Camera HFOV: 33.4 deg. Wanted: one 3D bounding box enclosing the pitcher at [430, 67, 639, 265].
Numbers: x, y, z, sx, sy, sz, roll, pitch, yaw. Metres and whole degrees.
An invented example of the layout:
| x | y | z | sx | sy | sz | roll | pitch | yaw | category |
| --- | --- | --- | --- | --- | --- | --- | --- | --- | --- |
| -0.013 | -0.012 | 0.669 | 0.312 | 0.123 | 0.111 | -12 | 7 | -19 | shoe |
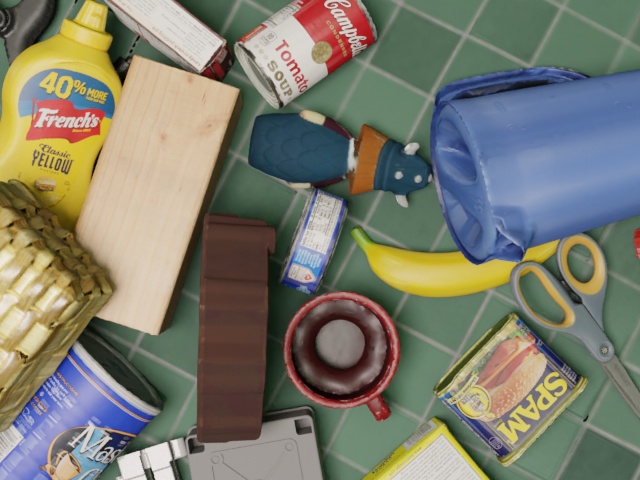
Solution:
| x | y | z | sx | sy | sz | roll | pitch | yaw | category |
| --- | --- | --- | --- | --- | --- | --- | --- | --- | --- |
| 0.216 | -0.079 | 0.869 | 0.242 | 0.145 | 0.149 | -14 | 95 | -9 | pitcher |

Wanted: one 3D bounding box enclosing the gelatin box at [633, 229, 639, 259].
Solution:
| x | y | z | sx | sy | sz | roll | pitch | yaw | category |
| --- | --- | --- | --- | --- | --- | --- | --- | --- | --- |
| 0.318 | -0.003 | 0.895 | 0.089 | 0.073 | 0.030 | -11 | 90 | -2 | gelatin box |

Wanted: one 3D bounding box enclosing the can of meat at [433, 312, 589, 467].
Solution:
| x | y | z | sx | sy | sz | roll | pitch | yaw | category |
| --- | --- | --- | --- | --- | --- | --- | --- | --- | --- |
| 0.158 | 0.123 | 0.898 | 0.084 | 0.057 | 0.102 | 44 | 88 | 2 | can of meat |

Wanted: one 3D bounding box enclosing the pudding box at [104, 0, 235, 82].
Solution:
| x | y | z | sx | sy | sz | roll | pitch | yaw | category |
| --- | --- | --- | --- | --- | --- | --- | --- | --- | --- |
| -0.125 | -0.177 | 0.881 | 0.113 | 0.090 | 0.039 | 37 | 89 | 0 | pudding box |

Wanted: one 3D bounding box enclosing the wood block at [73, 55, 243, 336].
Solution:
| x | y | z | sx | sy | sz | roll | pitch | yaw | category |
| --- | --- | --- | --- | --- | --- | --- | --- | --- | --- |
| -0.138 | -0.034 | 0.878 | 0.090 | 0.091 | 0.206 | 18 | 89 | -1 | wood block |

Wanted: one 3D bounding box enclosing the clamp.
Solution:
| x | y | z | sx | sy | sz | roll | pitch | yaw | category |
| --- | --- | --- | --- | --- | --- | --- | --- | --- | --- |
| -0.263 | -0.175 | 0.904 | 0.120 | 0.039 | 0.171 | 25 | 89 | -6 | clamp |

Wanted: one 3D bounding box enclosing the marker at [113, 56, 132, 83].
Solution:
| x | y | z | sx | sy | sz | roll | pitch | yaw | category |
| --- | --- | --- | --- | --- | --- | --- | --- | --- | --- |
| -0.204 | -0.113 | 0.913 | 0.121 | 0.020 | 0.020 | -44 | 90 | -2 | marker |

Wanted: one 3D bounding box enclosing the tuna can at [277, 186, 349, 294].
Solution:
| x | y | z | sx | sy | sz | roll | pitch | yaw | category |
| --- | --- | --- | --- | --- | --- | --- | --- | --- | --- |
| -0.006 | 0.001 | 0.882 | 0.033 | 0.086 | 0.086 | 20 | 88 | -3 | tuna can |

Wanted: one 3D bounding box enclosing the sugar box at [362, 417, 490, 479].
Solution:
| x | y | z | sx | sy | sz | roll | pitch | yaw | category |
| --- | --- | --- | --- | --- | --- | --- | --- | --- | --- |
| 0.122 | 0.247 | 0.900 | 0.093 | 0.048 | 0.176 | -40 | 93 | -2 | sugar box |

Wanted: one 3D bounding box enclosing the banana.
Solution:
| x | y | z | sx | sy | sz | roll | pitch | yaw | category |
| --- | --- | --- | --- | --- | --- | --- | --- | --- | --- |
| 0.127 | 0.012 | 0.909 | 0.197 | 0.037 | 0.069 | -6 | 86 | -1 | banana |

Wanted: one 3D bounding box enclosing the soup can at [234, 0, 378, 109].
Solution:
| x | y | z | sx | sy | sz | roll | pitch | yaw | category |
| --- | --- | --- | --- | --- | --- | --- | --- | --- | --- |
| -0.013 | -0.165 | 0.890 | 0.102 | 0.068 | 0.068 | -36 | 90 | -7 | soup can |

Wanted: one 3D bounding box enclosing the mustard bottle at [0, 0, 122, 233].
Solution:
| x | y | z | sx | sy | sz | roll | pitch | yaw | category |
| --- | --- | --- | --- | --- | --- | --- | --- | --- | --- |
| -0.213 | -0.102 | 0.867 | 0.096 | 0.058 | 0.192 | 16 | 102 | -32 | mustard bottle |

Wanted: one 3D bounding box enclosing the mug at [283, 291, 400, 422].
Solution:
| x | y | z | sx | sy | sz | roll | pitch | yaw | category |
| --- | --- | --- | --- | --- | --- | --- | --- | --- | --- |
| 0.023 | 0.098 | 0.882 | 0.093 | 0.081 | 0.117 | -35 | 89 | -2 | mug |

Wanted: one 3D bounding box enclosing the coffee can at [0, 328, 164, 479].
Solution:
| x | y | z | sx | sy | sz | roll | pitch | yaw | category |
| --- | --- | --- | --- | --- | --- | --- | --- | --- | --- |
| -0.212 | 0.153 | 0.866 | 0.103 | 0.103 | 0.140 | 43 | 88 | 0 | coffee can |

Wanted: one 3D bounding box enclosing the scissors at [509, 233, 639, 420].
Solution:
| x | y | z | sx | sy | sz | roll | pitch | yaw | category |
| --- | --- | --- | --- | --- | --- | --- | --- | --- | --- |
| 0.245 | 0.073 | 0.907 | 0.201 | 0.016 | 0.096 | 39 | 80 | -15 | scissors |
